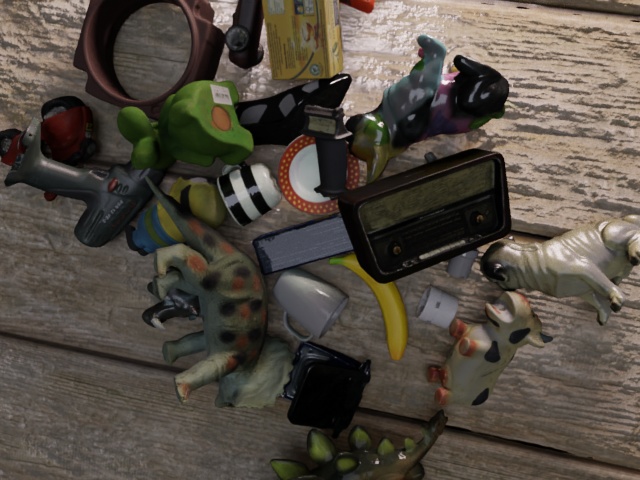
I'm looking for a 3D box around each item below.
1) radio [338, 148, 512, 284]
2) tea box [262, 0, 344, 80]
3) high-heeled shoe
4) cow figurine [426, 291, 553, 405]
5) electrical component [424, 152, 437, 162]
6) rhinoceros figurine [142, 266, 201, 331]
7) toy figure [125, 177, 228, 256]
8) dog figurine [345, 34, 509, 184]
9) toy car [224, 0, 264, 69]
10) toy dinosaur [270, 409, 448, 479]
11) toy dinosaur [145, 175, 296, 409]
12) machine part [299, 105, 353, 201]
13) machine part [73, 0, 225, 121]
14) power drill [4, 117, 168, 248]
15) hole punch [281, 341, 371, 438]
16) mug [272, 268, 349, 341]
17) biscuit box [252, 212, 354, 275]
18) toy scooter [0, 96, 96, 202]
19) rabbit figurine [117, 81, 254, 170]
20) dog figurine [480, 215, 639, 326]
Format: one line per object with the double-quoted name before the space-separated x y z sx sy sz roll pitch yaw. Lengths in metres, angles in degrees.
"radio" 0.152 -0.035 0.763 0.230 0.073 0.131 -19 110 -8
"tea box" -0.025 -0.321 0.772 0.098 0.068 0.169 6 121 19
"high-heeled shoe" -0.080 -0.207 0.843 0.249 0.086 0.145 -37 58 -7
"cow figurine" 0.253 0.162 0.796 0.127 0.086 0.194 13 114 -17
"electrical component" 0.177 -0.086 0.825 0.063 0.021 0.094 -32 91 11
"rhinoceros figurine" -0.210 0.073 0.877 0.190 0.073 0.112 -32 104 6
"toy figure" -0.226 -0.029 0.855 0.180 0.082 0.089 -31 78 17
"dog figurine" 0.144 -0.166 0.782 0.192 0.108 0.219 29 104 2
"toy car" -0.102 -0.360 0.804 0.053 0.089 0.202 13 97 12
"toy dinosaur" 0.005 0.407 0.834 0.471 0.105 0.198 -41 106 3
"toy dinosaur" -0.141 0.099 0.798 0.192 0.131 0.404 -10 106 -27
"machine part" 0.012 -0.128 0.791 0.084 0.039 0.138 12 122 36
"machine part" -0.265 -0.296 0.838 0.202 0.087 0.201 22 98 4
"power drill" -0.361 -0.110 0.843 0.207 0.086 0.232 25 109 -35
"hole punch" 0.005 0.232 0.861 0.116 0.092 0.142 18 97 -22
"mug" -0.024 0.100 0.852 0.107 0.081 0.109 37 119 13
"biscuit box" -0.002 -0.003 0.841 0.203 0.059 0.062 -15 95 9
"toy scooter" -0.439 -0.144 0.885 0.184 0.075 0.135 -25 92 13
"rabbit figurine" -0.204 -0.139 0.758 0.170 0.159 0.121 -19 95 33
"dog figurine" 0.350 0.014 0.780 0.191 0.121 0.172 25 65 22
